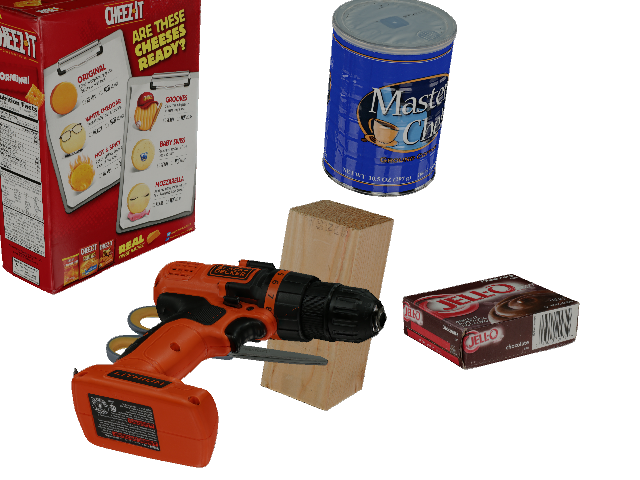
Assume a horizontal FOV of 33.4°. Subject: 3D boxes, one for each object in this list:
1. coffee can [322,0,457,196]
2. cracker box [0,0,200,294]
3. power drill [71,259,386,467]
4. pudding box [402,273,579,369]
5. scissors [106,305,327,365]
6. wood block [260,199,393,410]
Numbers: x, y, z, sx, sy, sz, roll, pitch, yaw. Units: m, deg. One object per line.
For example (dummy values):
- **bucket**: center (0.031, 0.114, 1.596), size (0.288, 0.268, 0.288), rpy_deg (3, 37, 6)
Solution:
- **coffee can**: center (0.056, -0.123, 0.913), size (0.103, 0.140, 0.103), rpy_deg (3, 35, -2)
- **cracker box**: center (-0.172, -0.087, 0.831), size (0.072, 0.214, 0.163), rpy_deg (20, 30, 31)
- **power drill**: center (-0.066, 0.077, 0.740), size (0.185, 0.057, 0.187), rpy_deg (5, 27, 25)
- **pudding box**: center (0.136, 0.063, 0.859), size (0.113, 0.039, 0.090), rpy_deg (-8, 18, -25)
- **scissors**: center (-0.099, 0.091, 1.006), size (0.201, 0.016, 0.096), rpy_deg (-1, 32, -10)
- **wood block**: center (0.007, 0.068, 1.185), size (0.090, 0.206, 0.090), rpy_deg (17, 17, 25)
